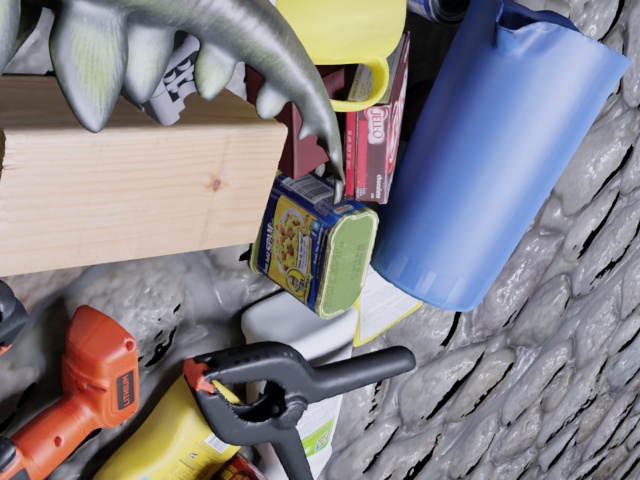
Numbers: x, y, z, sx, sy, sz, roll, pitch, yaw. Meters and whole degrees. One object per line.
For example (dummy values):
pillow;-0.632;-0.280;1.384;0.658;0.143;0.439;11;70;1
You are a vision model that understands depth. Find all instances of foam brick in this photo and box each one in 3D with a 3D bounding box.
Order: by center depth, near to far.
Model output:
foam brick;-0.017;-0.096;0.787;0.052;0.051;0.078;-31;139;-31

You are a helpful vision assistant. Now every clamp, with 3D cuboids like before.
clamp;-0.206;0.058;0.625;0.120;0.039;0.171;-35;-175;6
clamp;-0.021;0.126;0.870;0.164;0.036;0.209;-51;133;5

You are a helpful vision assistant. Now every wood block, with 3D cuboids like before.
wood block;-0.132;-0.045;0.663;0.205;0.090;0.091;-7;123;-46

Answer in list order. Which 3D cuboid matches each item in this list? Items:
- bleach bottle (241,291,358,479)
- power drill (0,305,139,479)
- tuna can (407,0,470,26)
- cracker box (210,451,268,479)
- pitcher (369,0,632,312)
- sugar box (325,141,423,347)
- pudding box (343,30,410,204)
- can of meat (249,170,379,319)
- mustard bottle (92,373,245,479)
bleach bottle;-0.027;0.159;0.981;0.102;0.068;0.251;-23;137;-33
power drill;-0.201;0.129;0.705;0.187;0.057;0.185;-45;160;-35
tuna can;0.103;-0.214;0.843;0.086;0.034;0.086;-30;138;-31
cracker box;-0.112;0.287;0.899;0.072;0.164;0.213;43;80;-13
pitcher;0.137;-0.069;0.861;0.149;0.145;0.243;21;106;-19
sugar box;0.050;0.005;0.957;0.093;0.048;0.176;-30;135;-31
pudding box;0.044;-0.097;0.821;0.113;0.039;0.090;-77;171;-49
can of meat;-0.006;0.001;0.853;0.057;0.084;0.102;-21;133;-39
mustard bottle;-0.138;0.198;0.884;0.191;0.058;0.096;-49;145;-9
